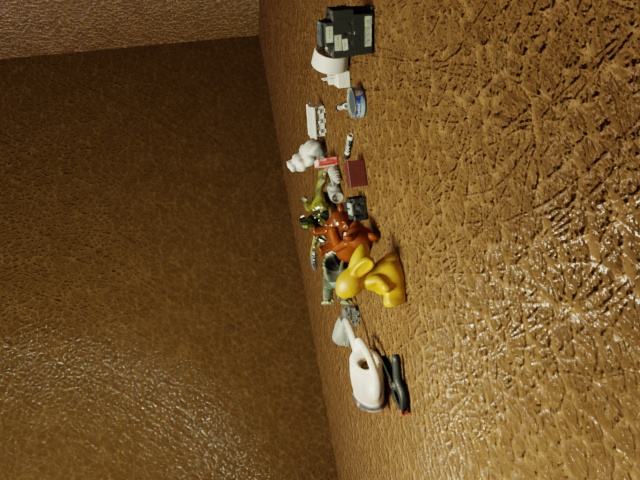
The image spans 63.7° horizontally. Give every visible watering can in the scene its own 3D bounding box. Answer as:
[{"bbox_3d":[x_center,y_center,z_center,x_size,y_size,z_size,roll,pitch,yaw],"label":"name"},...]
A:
[{"bbox_3d":[0.142,0.415,1.698,0.104,0.221,0.352,-10,20,-10],"label":"watering can"}]

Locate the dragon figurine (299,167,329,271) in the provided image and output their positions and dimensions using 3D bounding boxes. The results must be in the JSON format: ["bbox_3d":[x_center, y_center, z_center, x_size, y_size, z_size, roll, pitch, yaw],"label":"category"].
[{"bbox_3d":[0.006,-0.104,2.059,0.122,0.402,0.247,10,29,12],"label":"dragon figurine"}]

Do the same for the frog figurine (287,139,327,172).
[{"bbox_3d":[-0.055,-0.335,2.047,0.160,0.119,0.140,-8,43,-10],"label":"frog figurine"}]
